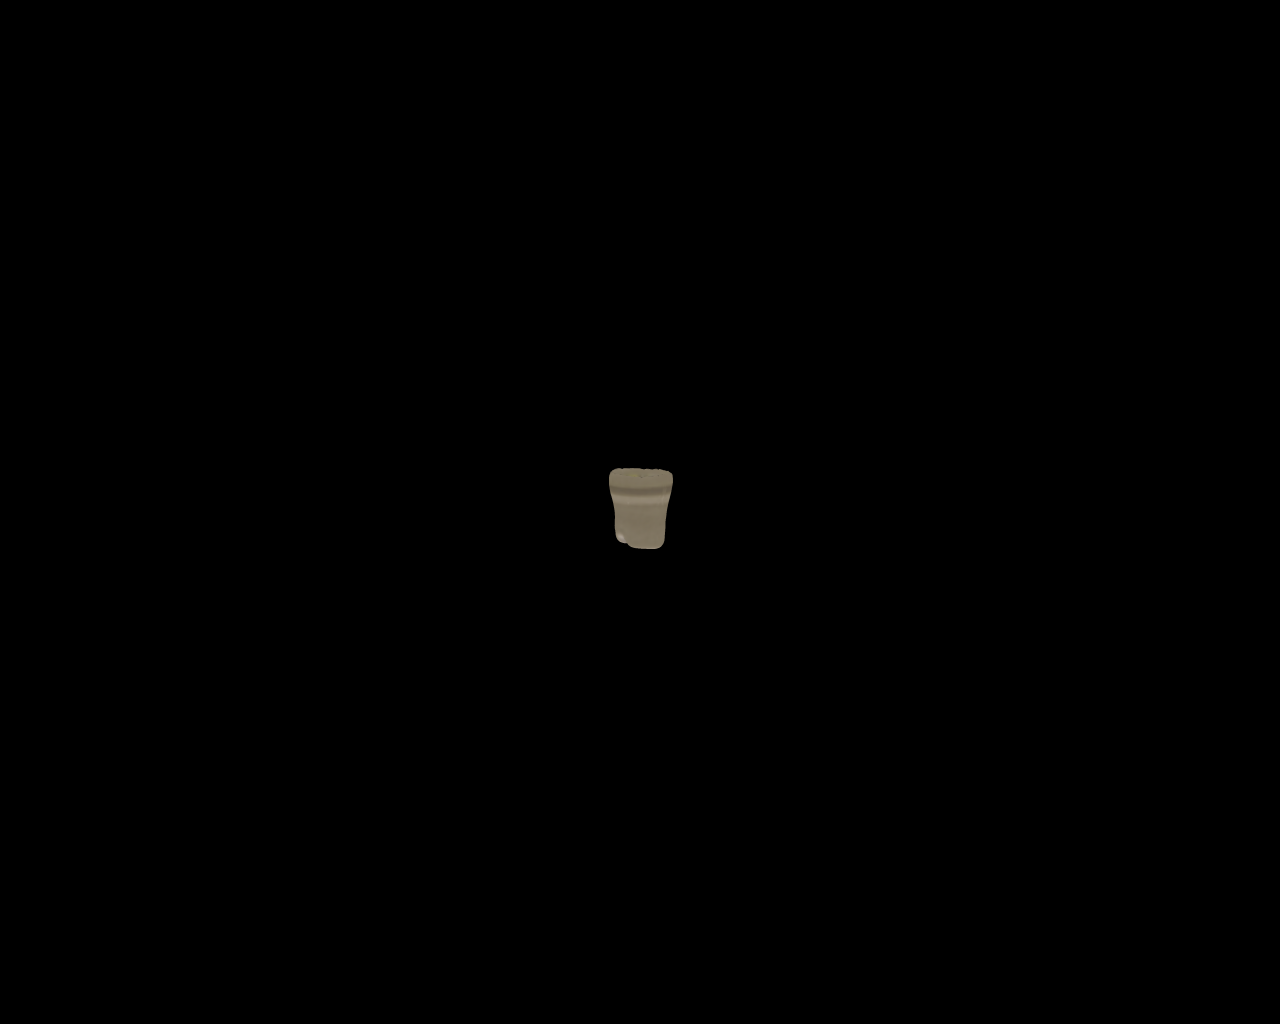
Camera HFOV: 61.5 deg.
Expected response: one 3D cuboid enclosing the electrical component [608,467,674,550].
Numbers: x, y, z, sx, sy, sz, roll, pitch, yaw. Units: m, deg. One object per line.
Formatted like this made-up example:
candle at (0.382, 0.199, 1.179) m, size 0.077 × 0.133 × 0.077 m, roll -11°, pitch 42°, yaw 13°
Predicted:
electrical component at (0.001, -0.003, 0.650) m, size 0.040 × 0.046 × 0.040 m, roll 0°, pitch 9°, yaw 0°
